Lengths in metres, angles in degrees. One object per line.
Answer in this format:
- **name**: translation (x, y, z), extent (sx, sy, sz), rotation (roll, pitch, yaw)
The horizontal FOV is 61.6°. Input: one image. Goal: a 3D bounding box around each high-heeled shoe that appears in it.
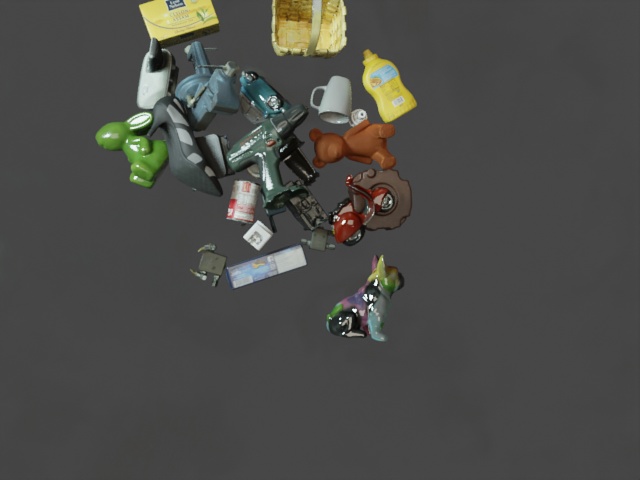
- **high-heeled shoe**: translation (-0.304, -0.223, 1.276), extent (0.248, 0.086, 0.145), rotation (45, 46, -25)

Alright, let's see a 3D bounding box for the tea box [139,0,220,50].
- **tea box**: translation (-0.342, -0.542, 1.319), extent (0.170, 0.068, 0.098), rotation (-22, 95, -7)

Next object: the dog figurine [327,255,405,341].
- **dog figurine**: translation (0.119, 0.143, 1.388), extent (0.192, 0.108, 0.219), rotation (8, 86, -6)

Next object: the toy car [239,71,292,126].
- **toy car**: translation (-0.147, -0.338, 1.338), extent (0.161, 0.109, 0.103), rotation (43, 102, 1)

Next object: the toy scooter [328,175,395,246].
- **toy scooter**: translation (0.085, -0.081, 1.332), extent (0.184, 0.075, 0.135), rotation (-45, 107, 0)

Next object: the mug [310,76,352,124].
- **mug**: translation (0.032, -0.364, 1.380), extent (0.110, 0.081, 0.107), rotation (12, 79, -5)

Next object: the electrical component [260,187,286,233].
- **electrical component**: translation (-0.114, -0.081, 1.360), extent (0.048, 0.075, 0.119), rotation (-19, 90, -8)

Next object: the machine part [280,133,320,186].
- **machine part**: translation (-0.056, -0.202, 1.373), extent (0.084, 0.039, 0.139), rotation (-35, 84, 6)

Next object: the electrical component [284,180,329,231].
- **electrical component**: translation (-0.045, -0.088, 1.350), extent (0.058, 0.115, 0.134), rotation (-38, 96, -11)

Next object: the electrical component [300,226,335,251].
- **electrical component**: translation (-0.003, -0.004, 1.405), extent (0.094, 0.021, 0.063), rotation (9, 89, -8)

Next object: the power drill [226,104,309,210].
- **power drill**: translation (-0.098, -0.189, 1.266), extent (0.232, 0.086, 0.207), rotation (-25, 80, 11)

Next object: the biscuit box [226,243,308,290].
- **biscuit box**: translation (-0.137, 0.066, 1.365), extent (0.203, 0.063, 0.059), rotation (-18, 94, -8)

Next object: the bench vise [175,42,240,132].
- **bench vise**: translation (-0.275, -0.385, 1.283), extent (0.129, 0.223, 0.240), rotation (-7, 66, -30)

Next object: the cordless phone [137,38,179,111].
- **cordless phone**: translation (-0.384, -0.384, 1.257), extent (0.089, 0.184, 0.146), rotation (10, 89, -14)

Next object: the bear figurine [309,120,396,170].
- **bear figurine**: translation (0.080, -0.237, 1.362), extent (0.196, 0.132, 0.120), rotation (-10, 115, -15)

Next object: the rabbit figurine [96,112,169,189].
- **rabbit figurine**: translation (-0.441, -0.230, 1.281), extent (0.170, 0.121, 0.159), rotation (32, 79, -11)

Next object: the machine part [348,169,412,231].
- **machine part**: translation (0.159, -0.105, 1.412), extent (0.179, 0.056, 0.179), rotation (0, 92, -10)

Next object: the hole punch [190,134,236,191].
- **hole punch**: translation (-0.276, -0.202, 1.334), extent (0.116, 0.092, 0.142), rotation (-8, 102, 14)

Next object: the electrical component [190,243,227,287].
- **electrical component**: translation (-0.277, 0.060, 1.351), extent (0.078, 0.045, 0.102), rotation (23, 87, -7)
